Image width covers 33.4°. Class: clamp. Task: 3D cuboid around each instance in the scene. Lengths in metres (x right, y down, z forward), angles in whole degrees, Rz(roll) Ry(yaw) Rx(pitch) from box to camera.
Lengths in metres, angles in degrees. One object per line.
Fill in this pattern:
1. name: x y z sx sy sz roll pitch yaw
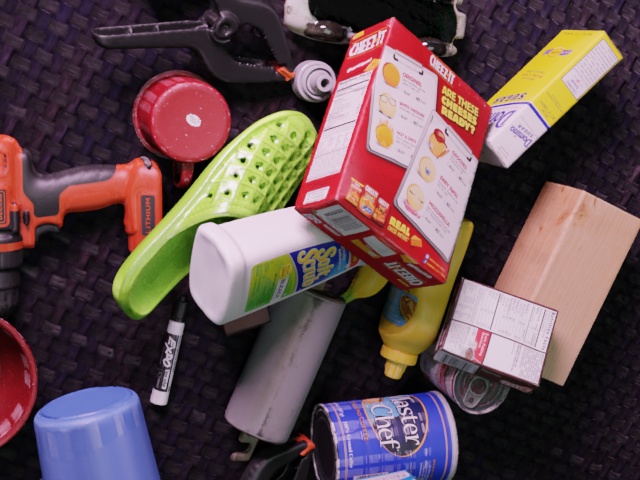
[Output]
1. clamp: -0.076 0.282 1.182 0.120 0.039 0.171 35 87 -43
2. clamp: -0.098 -0.223 1.044 0.209 0.036 0.165 22 108 -38

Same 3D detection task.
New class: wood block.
1. wood block: 0.266 0.047 1.217 0.090 0.090 0.206 24 93 -20

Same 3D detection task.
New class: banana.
1. banana: 0.054 -0.020 1.167 0.069 0.037 0.198 -2 102 -19

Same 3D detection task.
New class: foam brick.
1. foam brick: -0.089 0.061 1.120 0.053 0.078 0.051 -17 104 -15

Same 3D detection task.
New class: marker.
1. marker: -0.160 0.117 1.140 0.020 0.020 0.121 11 98 -19

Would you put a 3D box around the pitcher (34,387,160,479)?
1. pitcher: -0.229 0.282 1.105 0.149 0.145 0.243 -15 102 -26

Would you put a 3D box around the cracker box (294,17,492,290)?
1. cracker box: 0.076 -0.082 1.056 0.164 0.072 0.213 36 59 -33

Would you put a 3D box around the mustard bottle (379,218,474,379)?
1. mustard bottle: 0.107 0.060 1.168 0.058 0.096 0.192 15 96 -21

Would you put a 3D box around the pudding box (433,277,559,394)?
1. pudding box: 0.187 0.101 1.132 0.113 0.039 0.090 20 68 1

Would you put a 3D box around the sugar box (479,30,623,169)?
1. sugar box: 0.235 -0.156 1.164 0.176 0.093 0.048 -41 109 -6

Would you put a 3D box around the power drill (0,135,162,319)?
1. power drill: -0.253 -0.013 1.066 0.187 0.057 0.184 -2 105 -17

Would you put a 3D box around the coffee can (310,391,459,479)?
1. coffee can: 0.070 0.226 1.187 0.140 0.103 0.103 -4 102 -16

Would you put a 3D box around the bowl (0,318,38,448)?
1. bowl: -0.365 0.137 1.064 0.162 0.055 0.162 -3 102 -16

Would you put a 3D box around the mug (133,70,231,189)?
1. mug: -0.137 -0.109 1.068 0.093 0.082 0.117 2 101 -17

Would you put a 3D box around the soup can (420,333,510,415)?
1. soup can: 0.160 0.147 1.198 0.068 0.102 0.068 -3 102 -16

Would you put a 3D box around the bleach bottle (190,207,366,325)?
1. bleach bottle: -0.007 0.001 1.066 0.250 0.068 0.103 -20 142 -33
